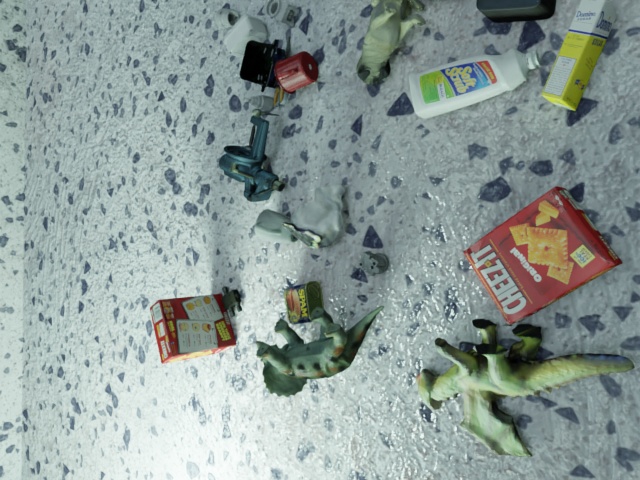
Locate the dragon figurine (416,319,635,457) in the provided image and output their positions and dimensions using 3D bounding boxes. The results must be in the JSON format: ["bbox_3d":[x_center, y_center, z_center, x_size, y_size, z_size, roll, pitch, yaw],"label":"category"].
[{"bbox_3d":[0.348,0.288,0.959,0.410,0.123,0.240,5,108,42],"label":"dragon figurine"}]

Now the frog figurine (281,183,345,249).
[{"bbox_3d":[0.004,-0.064,1.267,0.138,0.120,0.162,11,59,48],"label":"frog figurine"}]
